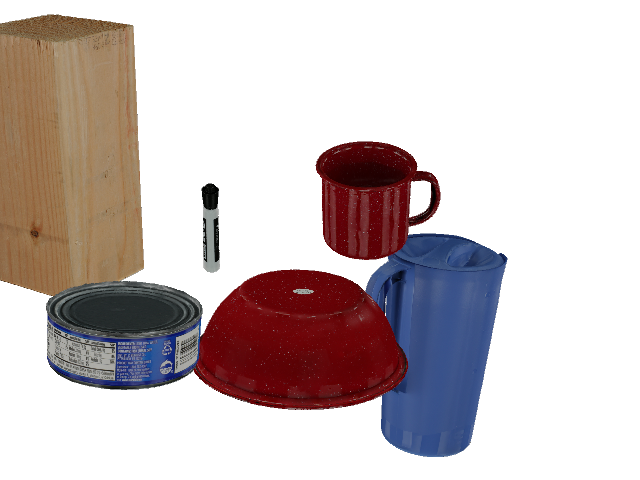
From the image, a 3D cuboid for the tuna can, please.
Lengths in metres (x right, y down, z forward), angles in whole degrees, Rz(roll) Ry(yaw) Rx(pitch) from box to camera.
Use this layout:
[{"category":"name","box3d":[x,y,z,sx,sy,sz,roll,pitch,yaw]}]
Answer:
[{"category":"tuna can","box3d":[-0.109,0.052,0.596,0.086,0.034,0.086,4,16,-1]}]

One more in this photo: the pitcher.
[{"category":"pitcher","box3d":[0.124,0.121,1.223,0.149,0.243,0.145,7,17,7]}]

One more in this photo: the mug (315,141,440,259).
[{"category":"mug","box3d":[0.054,-0.037,0.999,0.117,0.081,0.093,-5,33,-7]}]

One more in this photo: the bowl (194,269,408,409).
[{"category":"bowl","box3d":[-0.014,0.062,0.780,0.162,0.055,0.162,3,19,-1]}]

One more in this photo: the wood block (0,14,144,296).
[{"category":"wood block","box3d":[-0.206,-0.068,0.854,0.091,0.206,0.090,13,24,27]}]

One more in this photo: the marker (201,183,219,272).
[{"category":"marker","box3d":[-0.123,-0.014,1.199,0.020,0.121,0.020,2,41,-2]}]
